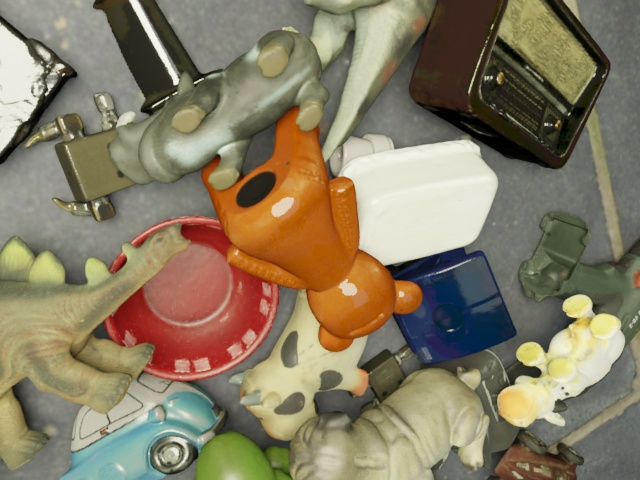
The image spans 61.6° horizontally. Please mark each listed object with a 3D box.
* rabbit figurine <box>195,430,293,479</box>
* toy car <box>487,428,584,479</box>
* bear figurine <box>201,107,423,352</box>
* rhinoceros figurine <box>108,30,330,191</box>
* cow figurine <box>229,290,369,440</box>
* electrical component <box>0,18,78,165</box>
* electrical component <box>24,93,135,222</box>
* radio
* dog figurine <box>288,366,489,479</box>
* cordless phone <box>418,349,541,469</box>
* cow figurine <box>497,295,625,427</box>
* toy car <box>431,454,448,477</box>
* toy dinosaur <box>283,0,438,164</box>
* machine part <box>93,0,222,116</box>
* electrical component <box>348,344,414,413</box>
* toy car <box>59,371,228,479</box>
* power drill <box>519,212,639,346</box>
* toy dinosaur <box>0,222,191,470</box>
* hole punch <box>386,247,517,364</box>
[{"bbox_3d":[-0.067,0.250,0.476,0.121,0.159,0.170,-21,130,-9],"label":"rabbit figurine"},{"bbox_3d":[0.296,0.312,0.722,0.202,0.053,0.089,31,96,-41],"label":"toy car"},{"bbox_3d":[-0.001,0.002,0.476,0.120,0.132,0.195,-33,132,13],"label":"bear figurine"},{"bbox_3d":[-0.085,-0.102,0.427,0.190,0.112,0.073,-29,133,13],"label":"rhinoceros figurine"},{"bbox_3d":[-0.012,0.118,0.563,0.127,0.086,0.194,19,94,-22],"label":"cow figurine"},{"bbox_3d":[-0.279,-0.120,0.419,0.114,0.058,0.134,39,88,-22],"label":"electrical component"},{"bbox_3d":[-0.201,-0.068,0.470,0.078,0.045,0.102,-39,120,-38],"label":"electrical component"},{"bbox_3d":[0.194,-0.160,0.532,0.229,0.073,0.131,14,100,-43],"label":"radio"},{"bbox_3d":[0.074,0.181,0.529,0.190,0.121,0.172,34,80,-46],"label":"dog figurine"},{"bbox_3d":[0.224,0.175,0.677,0.184,0.089,0.146,-33,112,-21],"label":"cordless phone"},{"bbox_3d":[0.277,0.153,0.619,0.167,0.068,0.098,-46,126,-2],"label":"cow figurine"},{"bbox_3d":[0.067,0.289,0.646,0.202,0.056,0.073,-23,134,-14],"label":"toy car"},{"bbox_3d":[0.059,-0.265,0.477,0.192,0.131,0.404,-8,113,-17],"label":"toy dinosaur"},{"bbox_3d":[-0.139,-0.157,0.472,0.084,0.039,0.138,-31,114,-1],"label":"machine part"},{"bbox_3d":[0.080,0.167,0.643,0.094,0.021,0.063,-35,113,-10],"label":"electrical component"},{"bbox_3d":[-0.177,0.179,0.519,0.162,0.109,0.103,-25,87,0],"label":"toy car"},{"bbox_3d":[0.366,0.033,0.687,0.207,0.086,0.232,20,99,-31],"label":"power drill"},{"bbox_3d":[-0.309,0.119,0.435,0.471,0.105,0.198,-37,96,0],"label":"toy dinosaur"},{"bbox_3d":[0.142,0.072,0.599,0.116,0.092,0.142,-28,105,-8],"label":"hole punch"}]
